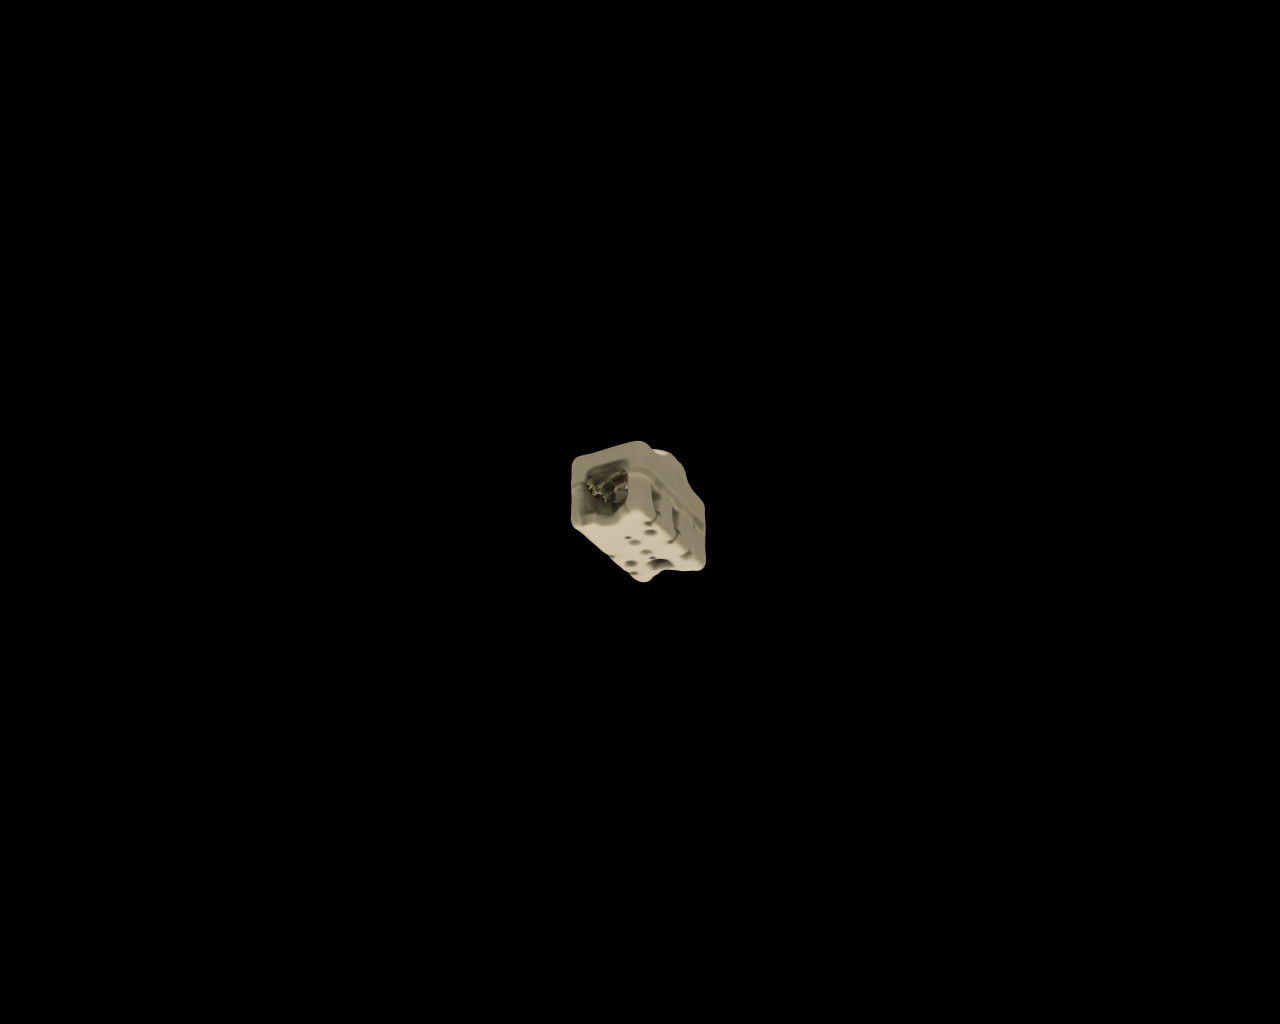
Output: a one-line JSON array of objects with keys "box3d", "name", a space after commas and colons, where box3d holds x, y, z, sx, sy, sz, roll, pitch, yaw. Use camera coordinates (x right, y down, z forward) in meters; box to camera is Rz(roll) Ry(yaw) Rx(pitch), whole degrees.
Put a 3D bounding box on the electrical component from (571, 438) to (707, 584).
[{"box3d": [0.001, -0.003, 0.650, 0.050, 0.056, 0.089, -14, -32, 24], "name": "electrical component"}]
